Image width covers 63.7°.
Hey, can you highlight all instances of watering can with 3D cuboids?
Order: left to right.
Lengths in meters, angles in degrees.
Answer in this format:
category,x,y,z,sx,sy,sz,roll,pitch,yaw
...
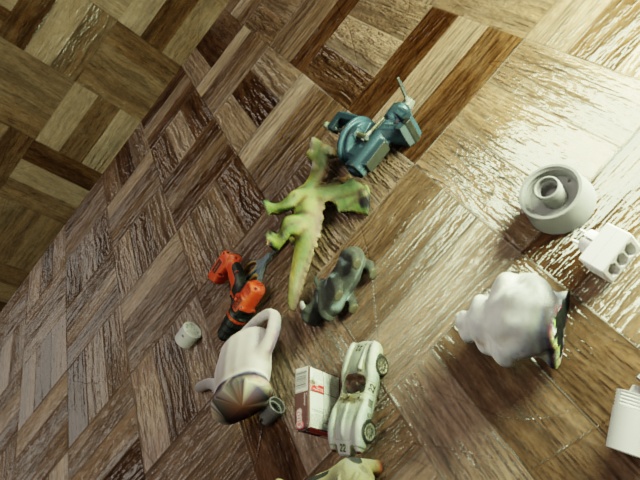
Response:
category,x,y,z,sx,sy,sz,roll,pitch,yaw
watering can,-0.188,0.299,1.118,0.342,0.103,0.229,-49,22,24

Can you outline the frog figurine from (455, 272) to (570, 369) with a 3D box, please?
category,x,y,z,sx,sy,sz,roll,pitch,yaw
frog figurine,0.270,0.114,0.758,0.159,0.122,0.138,3,87,36

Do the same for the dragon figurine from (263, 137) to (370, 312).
category,x,y,z,sx,sy,sz,roll,pitch,yaw
dragon figurine,0.004,-0.059,1.176,0.241,0.121,0.419,-25,57,23
